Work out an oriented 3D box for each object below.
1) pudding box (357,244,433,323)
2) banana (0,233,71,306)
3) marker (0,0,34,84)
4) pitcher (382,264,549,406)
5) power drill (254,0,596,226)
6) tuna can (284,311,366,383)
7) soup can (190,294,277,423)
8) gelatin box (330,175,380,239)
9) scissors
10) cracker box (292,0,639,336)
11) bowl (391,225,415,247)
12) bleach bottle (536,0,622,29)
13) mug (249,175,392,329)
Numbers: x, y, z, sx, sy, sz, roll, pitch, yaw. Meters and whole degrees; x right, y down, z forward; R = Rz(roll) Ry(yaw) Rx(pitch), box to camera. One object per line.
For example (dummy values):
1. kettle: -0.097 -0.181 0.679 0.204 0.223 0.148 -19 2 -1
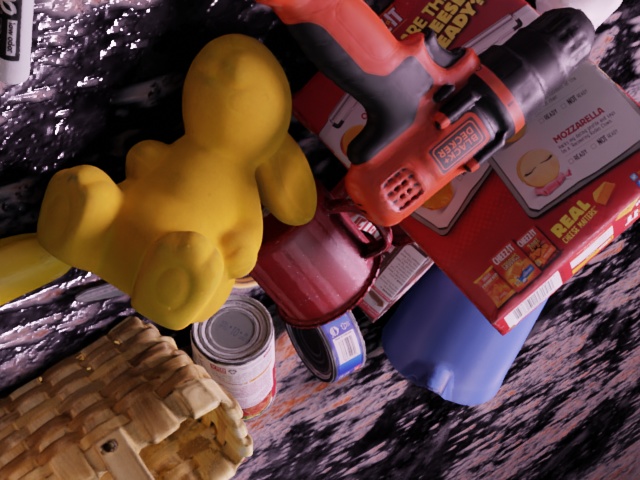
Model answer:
1. pudding box: 0.081 0.015 0.951 0.090 0.039 0.113 -54 168 31
2. banana: -0.223 0.043 0.646 0.197 0.037 0.070 -29 150 -23
3. marker: -0.146 -0.128 0.516 0.020 0.020 0.121 -20 146 -35
4. pitcher: 0.167 0.029 1.045 0.144 0.149 0.243 1 129 -32
5. power drill: 0.056 -0.126 0.626 0.184 0.057 0.187 -41 111 -6
6. tuna can: 0.002 0.082 0.937 0.033 0.086 0.086 -27 149 -22
7. soup can: -0.071 0.100 0.889 0.068 0.069 0.102 -30 150 -21
8. gelatin box: 0.026 -0.011 0.892 0.073 0.030 0.089 -48 153 9
9. scissors: -0.084 0.007 0.796 0.201 0.016 0.096 1 129 -53
10. cracker box: 0.110 -0.067 0.717 0.164 0.214 0.072 -43 158 2
11. bowl: 0.095 -0.070 0.822 0.162 0.055 0.162 -42 -168 11
12. bleach bottle: 0.241 -0.238 0.792 0.251 0.068 0.102 -51 173 20
13. mug: -0.005 0.001 0.767 0.117 0.093 0.081 -15 133 31
